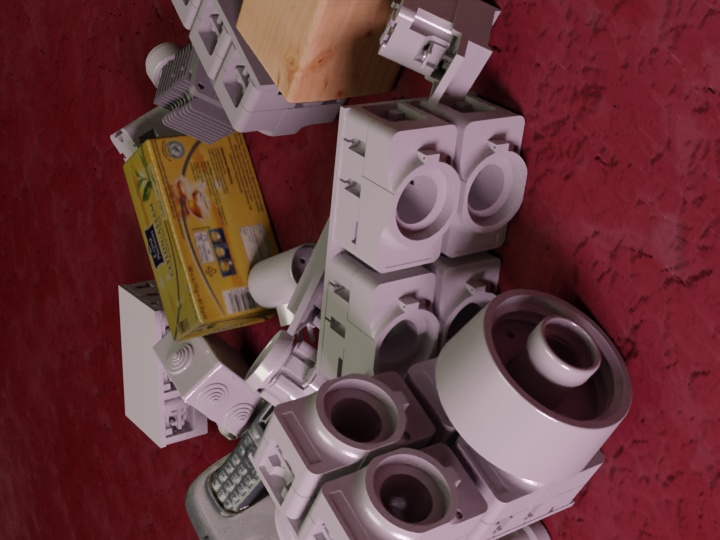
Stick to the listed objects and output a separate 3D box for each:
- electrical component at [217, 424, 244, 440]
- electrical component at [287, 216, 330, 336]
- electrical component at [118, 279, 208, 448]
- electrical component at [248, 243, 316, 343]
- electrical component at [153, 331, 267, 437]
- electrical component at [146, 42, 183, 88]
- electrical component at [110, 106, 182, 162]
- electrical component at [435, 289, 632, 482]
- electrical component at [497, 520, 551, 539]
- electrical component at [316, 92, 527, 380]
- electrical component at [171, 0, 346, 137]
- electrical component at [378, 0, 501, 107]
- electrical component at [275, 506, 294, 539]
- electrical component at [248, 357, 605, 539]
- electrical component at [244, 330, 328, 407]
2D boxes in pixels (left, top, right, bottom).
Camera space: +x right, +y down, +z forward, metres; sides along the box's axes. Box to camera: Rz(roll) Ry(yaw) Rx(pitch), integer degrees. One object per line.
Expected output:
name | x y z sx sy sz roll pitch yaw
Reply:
electrical component | -0.129 0.133 1.047 0.061 0.035 0.035 58 141 32
electrical component | 0.000 0.000 0.787 0.063 0.079 0.121 40 135 13
electrical component | -0.200 0.093 1.115 0.089 0.062 0.150 26 121 50
electrical component | -0.052 0.023 0.890 0.077 0.044 0.079 -18 85 56
electrical component | -0.135 0.097 0.984 0.048 0.099 0.099 -44 44 1
electrical component | -0.170 -0.179 1.001 0.055 0.045 0.045 54 140 32
electrical component | -0.183 -0.106 1.017 0.089 0.056 0.050 58 154 -13
electrical component | 0.105 0.060 0.618 0.108 0.108 0.060 58 136 27
electrical component | 0.099 0.188 0.717 0.040 0.046 0.040 23 118 51
electrical component | 0.039 -0.011 0.689 0.060 0.105 0.186 35 128 46
electrical component | -0.077 -0.181 0.823 0.150 0.089 0.061 63 144 21
electrical component | 0.047 -0.145 0.662 0.042 0.064 0.081 120 169 -46
electrical component | -0.024 0.198 0.874 0.051 0.080 0.080 -24 80 51
electrical component | 0.044 0.111 0.645 0.105 0.186 0.060 55 140 29
electrical component | -0.056 0.085 0.871 0.057 0.058 0.078 37 154 -7
